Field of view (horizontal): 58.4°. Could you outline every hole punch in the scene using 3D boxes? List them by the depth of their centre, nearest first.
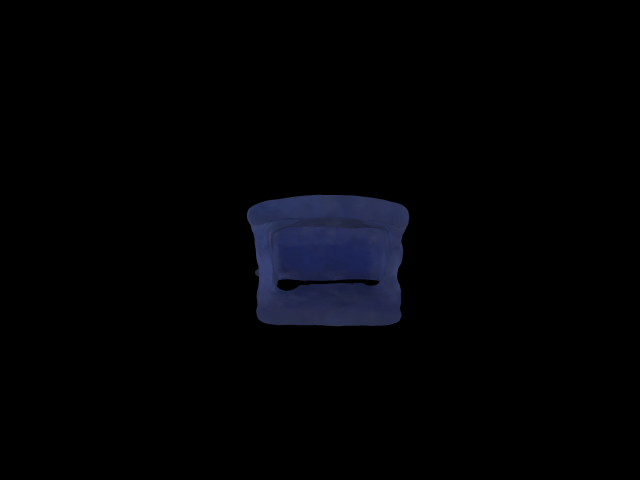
[{"bbox_3d":[0.004,0.001,0.400,0.108,0.091,0.101,0,21,0],"label":"hole punch"}]
